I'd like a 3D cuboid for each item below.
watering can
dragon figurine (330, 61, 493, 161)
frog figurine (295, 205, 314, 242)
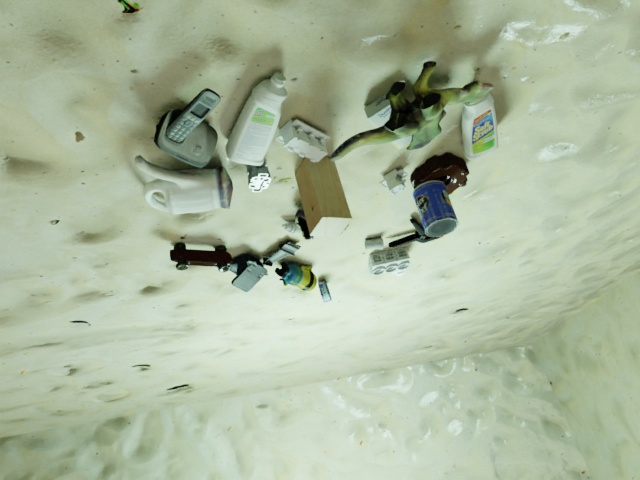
[{"bbox_3d":[-0.330,-0.134,1.284,0.225,0.105,0.343,-8,166,-10],"label":"watering can"},{"bbox_3d":[0.230,-0.278,1.257,0.408,0.124,0.240,-33,151,13],"label":"dragon figurine"},{"bbox_3d":[0.005,-0.080,1.594,0.162,0.124,0.134,-39,157,-37],"label":"frog figurine"}]
